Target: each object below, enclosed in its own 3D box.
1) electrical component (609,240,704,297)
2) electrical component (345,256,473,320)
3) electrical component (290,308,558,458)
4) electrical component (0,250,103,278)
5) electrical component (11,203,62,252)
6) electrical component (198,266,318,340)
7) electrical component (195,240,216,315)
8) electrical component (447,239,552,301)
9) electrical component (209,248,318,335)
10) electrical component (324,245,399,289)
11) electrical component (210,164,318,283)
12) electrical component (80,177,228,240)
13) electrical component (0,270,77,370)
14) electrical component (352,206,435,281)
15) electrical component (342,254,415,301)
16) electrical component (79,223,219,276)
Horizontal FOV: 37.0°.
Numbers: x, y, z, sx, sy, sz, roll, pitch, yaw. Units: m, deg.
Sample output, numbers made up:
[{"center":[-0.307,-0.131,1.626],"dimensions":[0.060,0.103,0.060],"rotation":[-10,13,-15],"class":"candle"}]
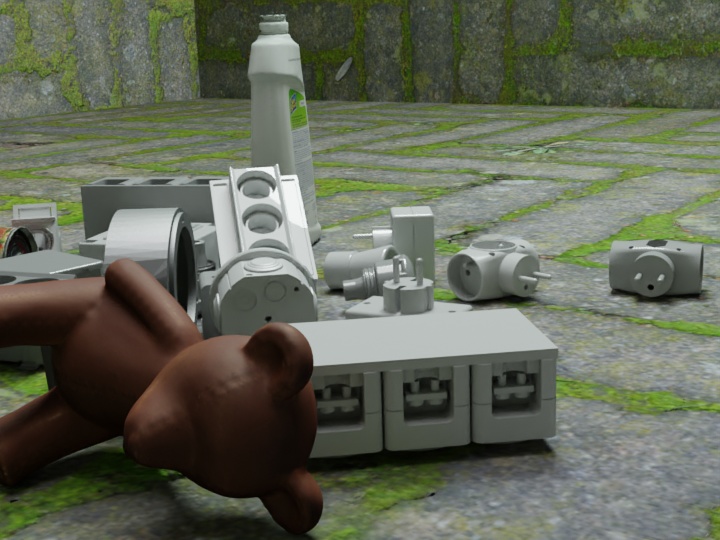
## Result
[{"center":[0.256,0.001,0.935],"dimensions":[0.077,0.043,0.079],"rotation":[3,13,22],"class":"electrical component"},{"center":[0.036,0.027,0.784],"dimensions":[0.083,0.075,0.047],"rotation":[5,15,27],"class":"electrical component"},{"center":[0.032,0.068,0.640],"dimensions":[0.150,0.061,0.089],"rotation":[-4,13,-7],"class":"electrical component"},{"center":[-0.280,0.018,0.929],"dimensions":[0.100,0.048,0.100],"rotation":[10,18,41],"class":"electrical component"},{"center":[-0.320,-0.023,1.072],"dimensions":[0.042,0.081,0.064],"rotation":[-4,-9,-8],"class":"electrical component"},{"center":[-0.081,0.028,0.853],"dimensions":[0.089,0.050,0.055],"rotation":[-4,13,-10],"class":"electrical component"},{"center":[-0.142,0.006,0.933],"dimensions":[0.048,0.062,0.048],"rotation":[-2,13,0],"class":"electrical component"},{"center":[0.131,0.002,0.948],"dimensions":[0.077,0.044,0.079],"rotation":[-13,17,-39],"class":"electrical component"},{"center":[-0.070,0.028,0.794],"dimensions":[0.080,0.080,0.051],"rotation":[-4,19,-10],"class":"electrical component"},{"center":[0.000,0.000,0.987],"dimensions":[0.065,0.044,0.044],"rotation":[-1,12,26],"class":"electrical component"},{"center":[-0.086,-0.026,0.943],"dimensions":[0.079,0.063,0.121],"rotation":[-5,51,-11],"class":"electrical component"},{"center":[-0.203,-0.049,1.114],"dimensions":[0.150,0.089,0.061],"rotation":[1,13,11],"class":"electrical component"},{"center":[-0.278,0.036,0.822],"dimensions":[0.121,0.063,0.079],"rotation":[3,14,20],"class":"electrical component"},{"center":[0.031,-0.024,1.026],"dimensions":[0.077,0.065,0.047],"rotation":[-2,13,-1],"class":"electrical component"},{"center":[0.017,0.014,0.920],"dimensions":[0.062,0.048,0.048],"rotation":[-8,13,1],"class":"electrical component"},{"center":[-0.193,-0.010,1.020],"dimensions":[0.109,0.056,0.109],"rotation":[2,14,15],"class":"electrical component"}]
